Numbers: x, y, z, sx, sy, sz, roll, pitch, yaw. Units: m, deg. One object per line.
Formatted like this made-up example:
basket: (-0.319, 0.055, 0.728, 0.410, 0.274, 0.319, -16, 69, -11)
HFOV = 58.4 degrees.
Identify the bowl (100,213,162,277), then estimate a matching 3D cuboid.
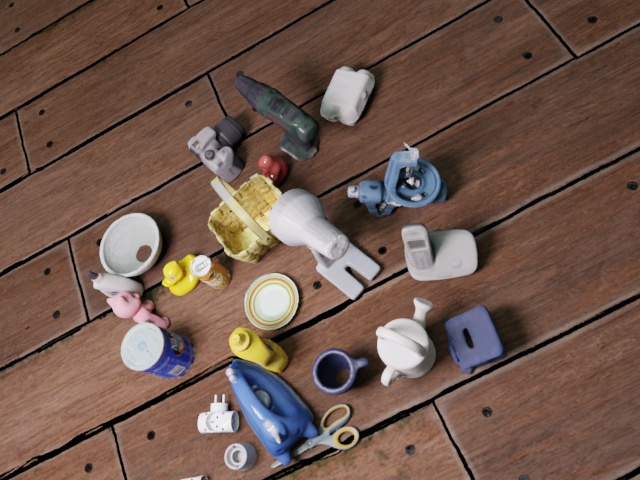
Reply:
bowl: (-0.457, 0.021, 1.429, 0.167, 0.075, 0.167, -6, 68, 15)

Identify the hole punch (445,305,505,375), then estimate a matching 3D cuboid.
hole punch: (0.299, 0.195, 1.116, 0.101, 0.091, 0.108, -21, 65, 9)

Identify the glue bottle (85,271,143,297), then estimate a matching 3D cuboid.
glue bottle: (-0.496, 0.104, 1.354, 0.078, 0.173, 0.037, -12, 66, 13)

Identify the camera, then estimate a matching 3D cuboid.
camera: (-0.250, -0.245, 1.453, 0.142, 0.101, 0.137, 39, 85, 26)

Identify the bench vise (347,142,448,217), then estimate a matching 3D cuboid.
bench vise: (0.159, -0.116, 1.209, 0.207, 0.220, 0.121, -24, 64, 7)

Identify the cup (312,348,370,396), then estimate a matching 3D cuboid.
cup: (0.051, 0.268, 1.163, 0.117, 0.095, 0.091, -21, 65, 9)

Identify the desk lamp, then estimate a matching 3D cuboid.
desk lamp: (0.011, 0.004, 1.212, 0.202, 0.214, 0.118, 38, 84, 26)

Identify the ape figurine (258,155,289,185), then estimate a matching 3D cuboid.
ape figurine: (-0.121, -0.178, 1.392, 0.076, 0.092, 0.077, -21, 65, 9)

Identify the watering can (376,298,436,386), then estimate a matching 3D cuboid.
watering can: (0.163, 0.195, 1.101, 0.100, 0.194, 0.173, 2, 70, 18)

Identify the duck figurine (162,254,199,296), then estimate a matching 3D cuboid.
duck figurine: (-0.335, 0.075, 1.364, 0.077, 0.086, 0.105, 27, 80, 25)

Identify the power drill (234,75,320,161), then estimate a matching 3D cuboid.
power drill: (-0.086, -0.281, 1.356, 0.229, 0.209, 0.076, 35, 83, 26)

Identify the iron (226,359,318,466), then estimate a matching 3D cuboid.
iron: (-0.128, 0.329, 1.169, 0.119, 0.142, 0.257, -45, 64, -3)

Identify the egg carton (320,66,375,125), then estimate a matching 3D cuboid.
egg carton: (0.069, -0.356, 1.415, 0.107, 0.069, 0.150, 17, 75, 22)

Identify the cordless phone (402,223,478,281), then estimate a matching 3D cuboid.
cordless phone: (0.239, 0.012, 1.154, 0.147, 0.185, 0.094, -11, 67, 13)

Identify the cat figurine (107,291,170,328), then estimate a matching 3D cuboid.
cat figurine: (-0.432, 0.168, 1.340, 0.127, 0.118, 0.067, 37, 84, 26)
